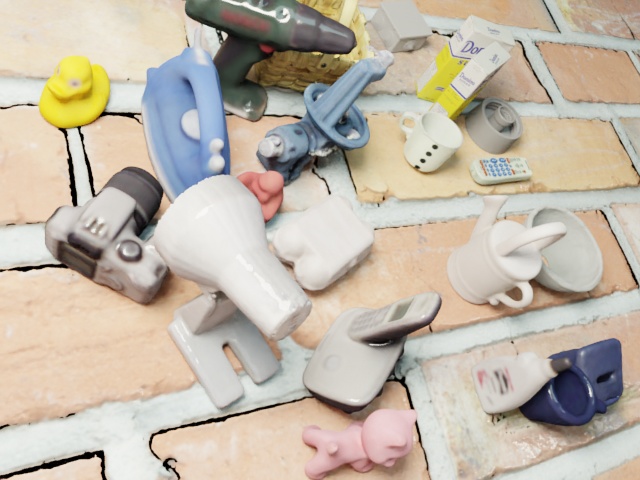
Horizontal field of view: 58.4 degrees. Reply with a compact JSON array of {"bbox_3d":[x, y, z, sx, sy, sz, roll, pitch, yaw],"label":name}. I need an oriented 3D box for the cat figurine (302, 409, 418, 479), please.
[{"bbox_3d":[0.056,0.242,0.688,0.128,0.117,0.067,0,65,-27],"label":"cat figurine"}]

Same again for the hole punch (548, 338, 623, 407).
[{"bbox_3d":[0.437,0.216,0.914,0.109,0.091,0.101,-7,68,-30],"label":"hole punch"}]

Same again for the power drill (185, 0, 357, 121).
[{"bbox_3d":[-0.088,-0.270,0.824,0.230,0.208,0.075,20,57,-17],"label":"power drill"}]

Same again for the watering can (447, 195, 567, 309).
[{"bbox_3d":[0.286,0.014,0.877,0.101,0.193,0.173,-29,80,-35],"label":"watering can"}]

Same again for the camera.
[{"bbox_3d":[-0.230,-0.019,0.687,0.143,0.100,0.137,32,55,-9],"label":"camera"}]

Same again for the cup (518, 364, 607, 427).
[{"bbox_3d":[0.354,0.241,0.856,0.118,0.094,0.092,23,57,-15],"label":"cup"}]

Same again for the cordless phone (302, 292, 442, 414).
[{"bbox_3d":[0.068,0.133,0.709,0.094,0.184,0.148,37,54,-5],"label":"cordless phone"}]

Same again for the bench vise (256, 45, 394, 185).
[{"bbox_3d":[0.016,-0.169,0.818,0.121,0.219,0.208,39,54,-4],"label":"bench vise"}]

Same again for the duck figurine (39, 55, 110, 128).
[{"bbox_3d":[-0.317,-0.206,0.748,0.077,0.086,0.105,38,54,-4],"label":"duck figurine"}]

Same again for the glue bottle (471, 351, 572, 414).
[{"bbox_3d":[0.282,0.190,0.797,0.037,0.173,0.078,-5,67,-29],"label":"glue bottle"}]

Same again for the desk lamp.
[{"bbox_3d":[-0.098,0.059,0.645,0.118,0.213,0.203,-29,80,-35],"label":"desk lamp"}]

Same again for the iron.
[{"bbox_3d":[-0.158,-0.145,0.764,0.119,0.141,0.258,-5,67,-29],"label":"iron"}]

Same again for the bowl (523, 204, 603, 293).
[{"bbox_3d":[0.408,0.025,1.008,0.168,0.074,0.167,12,60,-21],"label":"bowl"}]

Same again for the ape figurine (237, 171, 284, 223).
[{"bbox_3d":[-0.079,-0.067,0.795,0.076,0.092,0.078,-6,68,-29],"label":"ape figurine"}]

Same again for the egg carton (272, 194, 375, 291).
[{"bbox_3d":[0.008,0.003,0.817,0.107,0.069,0.151,50,54,4],"label":"egg carton"}]
